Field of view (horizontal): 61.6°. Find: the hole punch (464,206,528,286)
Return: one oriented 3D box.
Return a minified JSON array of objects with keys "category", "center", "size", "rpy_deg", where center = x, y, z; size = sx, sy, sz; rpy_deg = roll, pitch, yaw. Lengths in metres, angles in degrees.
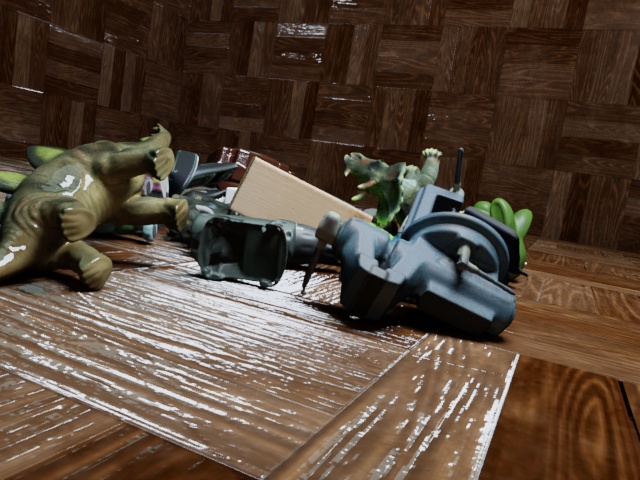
[{"category":"hole punch","center":[0.262,0.025,0.890],"size":[0.142,0.092,0.115],"rpy_deg":[34,-18,40]}]

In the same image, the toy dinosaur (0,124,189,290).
[{"category":"toy dinosaur","center":[-0.258,-0.062,0.612],"size":[0.199,0.104,0.471],"rpy_deg":[8,26,14]}]

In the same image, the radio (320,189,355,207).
[{"category":"radio","center":[0.005,-0.082,1.414],"size":[0.131,0.073,0.229],"rpy_deg":[27,9,12]}]

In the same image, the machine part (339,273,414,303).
[{"category":"machine part","center":[0.117,0.041,0.735],"size":[0.179,0.056,0.179],"rpy_deg":[9,8,-1]}]

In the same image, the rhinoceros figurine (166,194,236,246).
[{"category":"rhinoceros figurine","center":[-0.191,-0.028,0.882],"size":[0.112,0.073,0.190],"rpy_deg":[16,7,6]}]

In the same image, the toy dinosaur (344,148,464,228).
[{"category":"toy dinosaur","center":[0.215,-0.041,1.116],"size":[0.131,0.192,0.404],"rpy_deg":[-6,-47,50]}]

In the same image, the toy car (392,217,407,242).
[{"category":"toy car","center":[0.179,-0.001,0.966],"size":[0.109,0.102,0.161],"rpy_deg":[11,5,25]}]

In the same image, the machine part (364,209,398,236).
[{"category":"machine part","center":[0.128,-0.029,1.238],"size":[0.079,0.079,0.243],"rpy_deg":[8,7,-5]}]

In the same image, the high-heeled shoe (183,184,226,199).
[{"category":"high-heeled shoe","center":[-0.279,-0.071,1.235],"size":[0.145,0.086,0.249],"rpy_deg":[-27,0,-19]}]

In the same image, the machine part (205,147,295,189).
[{"category":"machine part","center":[-0.180,-0.154,1.334],"size":[0.201,0.087,0.201],"rpy_deg":[17,-13,-25]}]

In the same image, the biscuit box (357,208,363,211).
[{"category":"biscuit box","center":[-0.007,-0.040,1.146],"size":[0.203,0.059,0.063],"rpy_deg":[6,37,-9]}]

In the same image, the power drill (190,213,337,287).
[{"category":"power drill","center":[-0.067,0.005,0.705],"size":[0.232,0.086,0.207],"rpy_deg":[8,11,2]}]

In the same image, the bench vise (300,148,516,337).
[{"category":"bench vise","center":[0.113,0.002,0.600],"size":[0.224,0.128,0.241],"rpy_deg":[17,42,11]}]

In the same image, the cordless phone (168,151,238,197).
[{"category":"cordless phone","center":[-0.245,-0.101,0.988],"size":[0.089,0.146,0.184],"rpy_deg":[55,31,10]}]

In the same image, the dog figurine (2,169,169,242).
[{"category":"dog figurine","center":[-0.347,-0.071,0.791],"size":[0.219,0.108,0.192],"rpy_deg":[3,34,-6]}]

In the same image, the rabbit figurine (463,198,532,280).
[{"category":"rabbit figurine","center":[0.338,0.006,1.018],"size":[0.121,0.159,0.170],"rpy_deg":[16,19,-23]}]
